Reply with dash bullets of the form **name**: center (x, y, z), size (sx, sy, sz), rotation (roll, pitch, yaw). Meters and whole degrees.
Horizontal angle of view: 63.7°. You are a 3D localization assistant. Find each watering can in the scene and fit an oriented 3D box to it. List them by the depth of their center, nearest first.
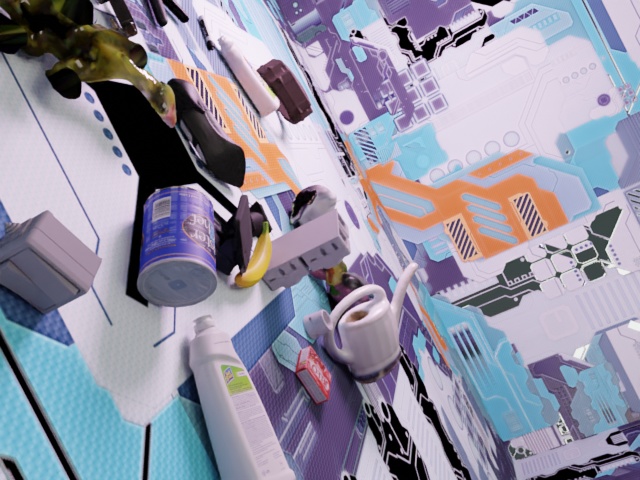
- **watering can**: center (0.150, 0.208, 1.275), size (0.352, 0.222, 0.104), rotation (-26, 18, -35)

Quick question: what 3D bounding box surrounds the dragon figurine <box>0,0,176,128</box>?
- **dragon figurine**: center (-0.371, -0.309, 0.753), size (0.406, 0.122, 0.246), rotation (40, 6, -23)

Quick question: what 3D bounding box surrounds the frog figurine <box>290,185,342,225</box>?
- **frog figurine**: center (0.004, -0.071, 1.407), size (0.158, 0.137, 0.124), rotation (29, 4, -32)
